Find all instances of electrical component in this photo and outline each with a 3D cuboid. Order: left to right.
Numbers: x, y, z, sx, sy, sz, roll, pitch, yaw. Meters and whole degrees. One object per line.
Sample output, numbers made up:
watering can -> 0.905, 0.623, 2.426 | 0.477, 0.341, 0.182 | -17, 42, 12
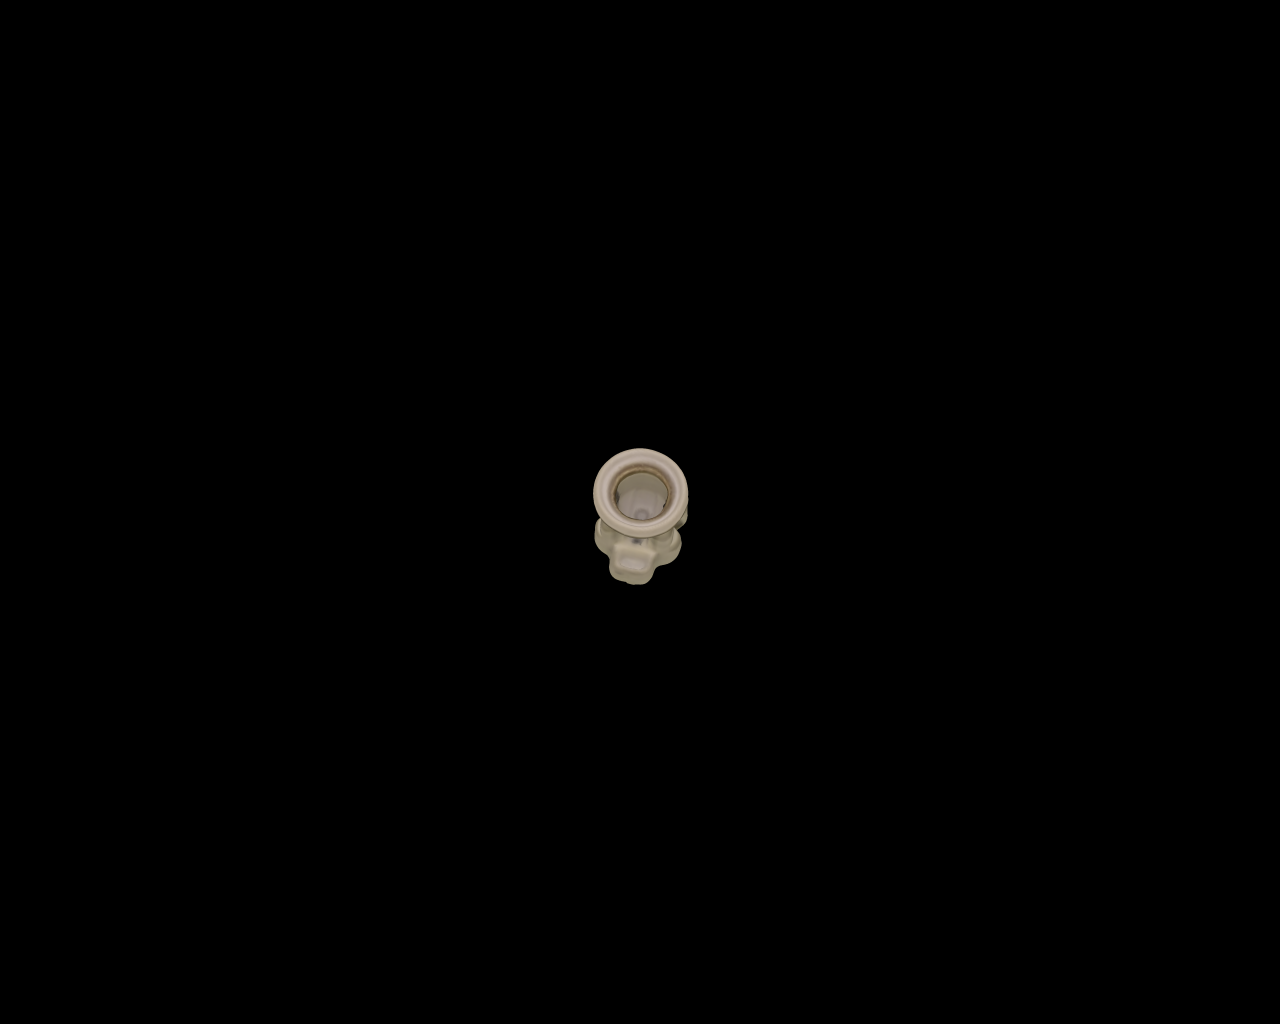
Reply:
electrical component -> 0.001, -0.003, 0.650 | 0.058, 0.078, 0.057 | 11, -24, 5
